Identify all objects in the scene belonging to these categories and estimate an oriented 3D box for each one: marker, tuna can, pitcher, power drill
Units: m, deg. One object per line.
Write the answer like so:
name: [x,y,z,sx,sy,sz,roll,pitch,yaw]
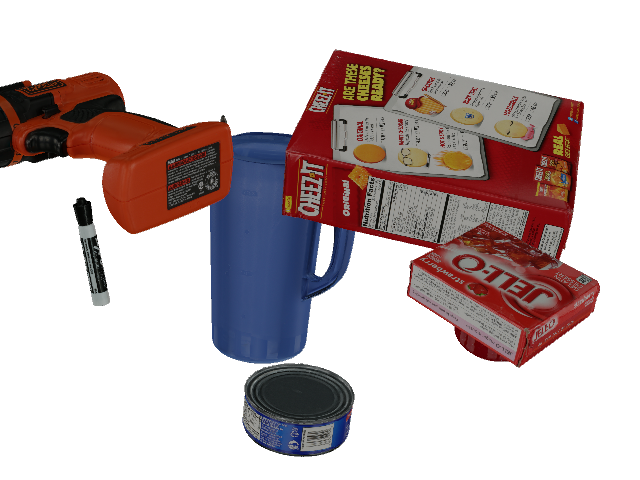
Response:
marker: [-0.245,0.012,1.142,0.020,0.121,0.020,-6,20,2]
tuna can: [-0.018,0.131,0.831,0.086,0.034,0.086,5,23,-2]
pitcher: [-0.052,0.010,1.173,0.144,0.243,0.149,-3,21,-18]
power drill: [-0.168,-0.063,0.726,0.188,0.057,0.184,22,34,34]

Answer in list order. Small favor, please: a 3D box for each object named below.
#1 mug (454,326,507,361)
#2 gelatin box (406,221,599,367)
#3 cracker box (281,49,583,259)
mug: [0.164,0.051,1.001,0.093,0.081,0.117,-11,41,-12]
gelatin box: [0.109,0.029,0.638,0.073,0.030,0.089,-26,44,-37]
cracker box: [0.092,-0.065,0.842,0.214,0.072,0.164,12,39,8]
